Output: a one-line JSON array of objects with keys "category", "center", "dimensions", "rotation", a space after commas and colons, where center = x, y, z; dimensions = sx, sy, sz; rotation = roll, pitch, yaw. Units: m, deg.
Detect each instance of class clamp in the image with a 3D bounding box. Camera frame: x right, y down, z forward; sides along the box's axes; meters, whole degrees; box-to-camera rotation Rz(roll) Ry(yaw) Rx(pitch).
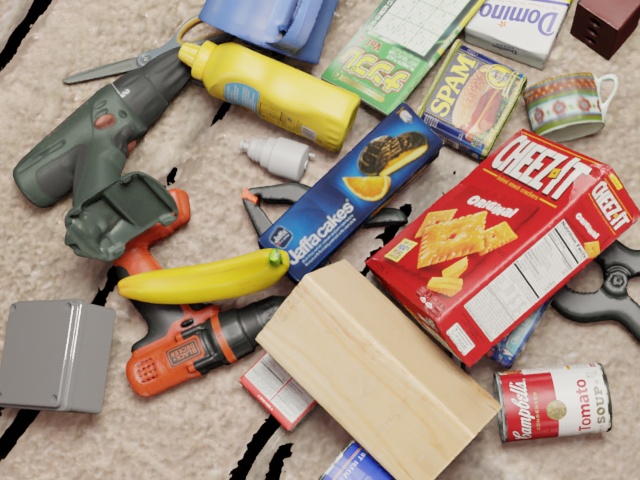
[{"category": "clamp", "center": [0.294, 0.053, 1.048], "dimensions": [0.210, 0.036, 0.164], "rotation": [8, 79, 11]}, {"category": "clamp", "center": [-0.007, 0.001, 1.096], "dimensions": [0.171, 0.039, 0.120], "rotation": [18, 76, 10]}]

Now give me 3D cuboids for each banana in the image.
[{"category": "banana", "center": [-0.101, 0.033, 1.018], "dimensions": [0.198, 0.069, 0.037], "rotation": [-14, 60, 31]}]

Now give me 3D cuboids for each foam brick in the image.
[{"category": "foam brick", "center": [0.295, -0.231, 1.093], "dimensions": [0.053, 0.078, 0.051], "rotation": [39, 85, 15]}]

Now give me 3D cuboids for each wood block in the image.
[{"category": "wood block", "center": [0.054, 0.124, 0.989], "dimensions": [0.206, 0.090, 0.090], "rotation": [43, 113, 13]}]

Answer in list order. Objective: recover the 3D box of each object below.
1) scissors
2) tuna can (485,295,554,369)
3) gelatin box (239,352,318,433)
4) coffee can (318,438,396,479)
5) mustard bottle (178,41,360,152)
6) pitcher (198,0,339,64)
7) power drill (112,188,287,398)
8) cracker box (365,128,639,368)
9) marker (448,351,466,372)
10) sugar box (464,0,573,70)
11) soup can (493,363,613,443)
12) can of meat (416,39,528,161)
[{"category": "scissors", "center": [-0.175, -0.184, 1.168], "dimensions": [0.202, 0.016, 0.096], "rotation": [-28, 76, 0]}, {"category": "tuna can", "center": [0.190, 0.081, 1.029], "dimensions": [0.034, 0.086, 0.086], "rotation": [31, 82, 11]}, {"category": "gelatin box", "center": [-0.024, 0.136, 1.070], "dimensions": [0.073, 0.030, 0.089], "rotation": [43, 83, 14]}, {"category": "coffee can", "center": [0.063, 0.261, 0.994], "dimensions": [0.140, 0.103, 0.103], "rotation": [38, 84, 13]}, {"category": "mustard bottle", "center": [-0.056, -0.156, 1.094], "dimensions": [0.191, 0.096, 0.058], "rotation": [24, 80, 2]}, {"category": "pitcher", "center": [-0.018, -0.305, 1.071], "dimensions": [0.149, 0.144, 0.243], "rotation": [27, 104, 20]}, {"category": "power drill", "center": [-0.136, 0.045, 1.090], "dimensions": [0.184, 0.057, 0.188], "rotation": [-25, 75, 1]}, {"category": "cracker box", "center": [0.166, -0.001, 1.011], "dimensions": [0.213, 0.164, 0.072], "rotation": [-41, 117, -3]}, {"category": "marker", "center": [0.136, 0.114, 1.062], "dimensions": [0.020, 0.020, 0.121], "rotation": [1, 77, 7]}, {"category": "sugar box", "center": [0.228, -0.278, 1.128], "dimensions": [0.093, 0.048, 0.176], "rotation": [22, 79, 11]}, {"category": "soup can", "center": [0.221, 0.155, 1.018], "dimensions": [0.102, 0.068, 0.068], "rotation": [-6, 76, 4]}, {"category": "can of meat", "center": [0.155, -0.142, 1.100], "dimensions": [0.084, 0.057, 0.102], "rotation": [28, 82, 9]}]
